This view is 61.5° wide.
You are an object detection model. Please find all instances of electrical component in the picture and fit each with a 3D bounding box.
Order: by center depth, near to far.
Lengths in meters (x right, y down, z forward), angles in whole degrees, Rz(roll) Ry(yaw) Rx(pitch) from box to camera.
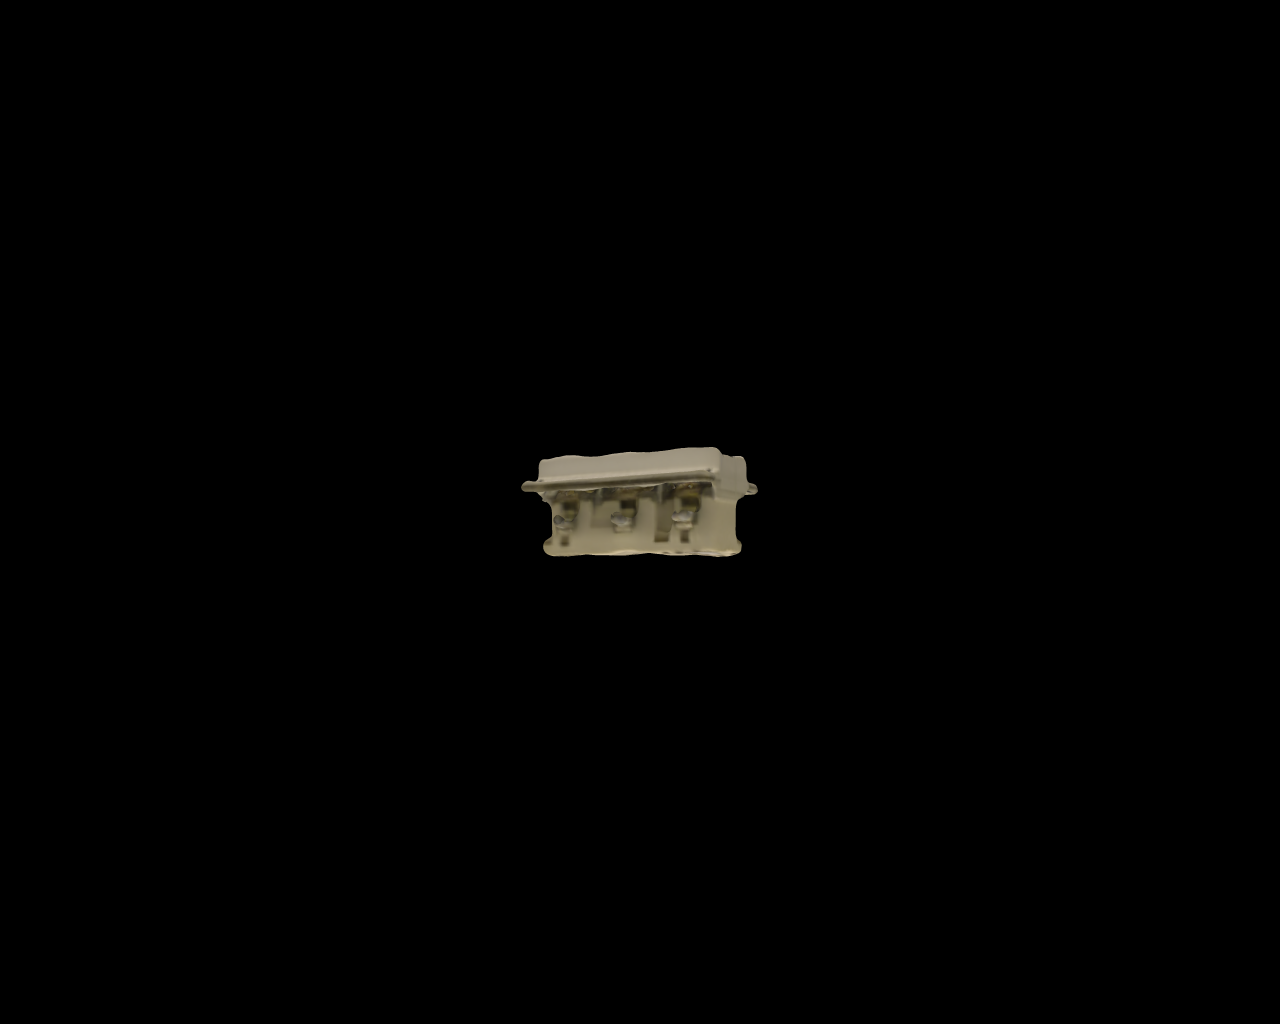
[{"bbox_3d":[0.001,-0.003,0.650,0.121,0.063,0.079,-2,-3,27],"label":"electrical component"}]
